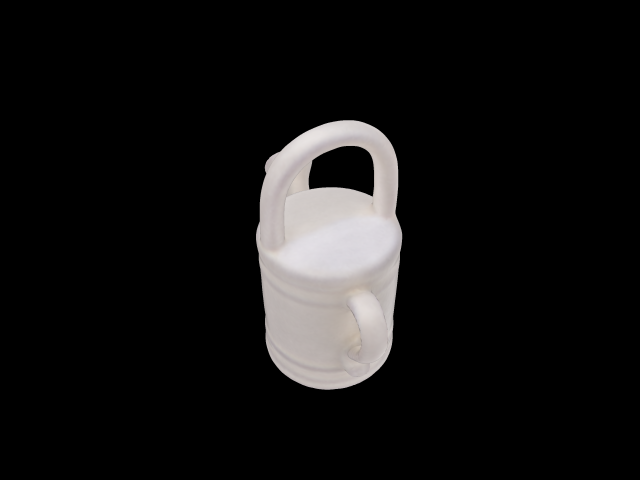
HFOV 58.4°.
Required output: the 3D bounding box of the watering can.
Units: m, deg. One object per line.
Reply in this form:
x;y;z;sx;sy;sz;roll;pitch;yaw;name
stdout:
0.002;0.002;0.399;0.101;0.194;0.172;-31;50;-31;watering can
